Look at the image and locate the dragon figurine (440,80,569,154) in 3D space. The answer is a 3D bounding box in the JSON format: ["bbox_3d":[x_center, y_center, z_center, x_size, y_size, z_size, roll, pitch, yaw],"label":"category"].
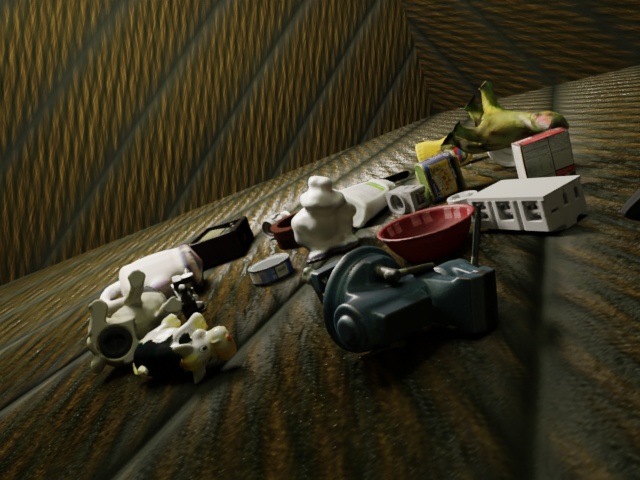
[{"bbox_3d":[0.401,-0.210,1.109,0.122,0.243,0.408,-62,-6,-2],"label":"dragon figurine"}]

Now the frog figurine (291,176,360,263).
[{"bbox_3d":[0.003,-0.053,1.047,0.137,0.158,0.124,-15,10,20],"label":"frog figurine"}]

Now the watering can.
[{"bbox_3d":[-0.374,0.081,1.158,0.225,0.103,0.349,-21,14,-13],"label":"watering can"}]
